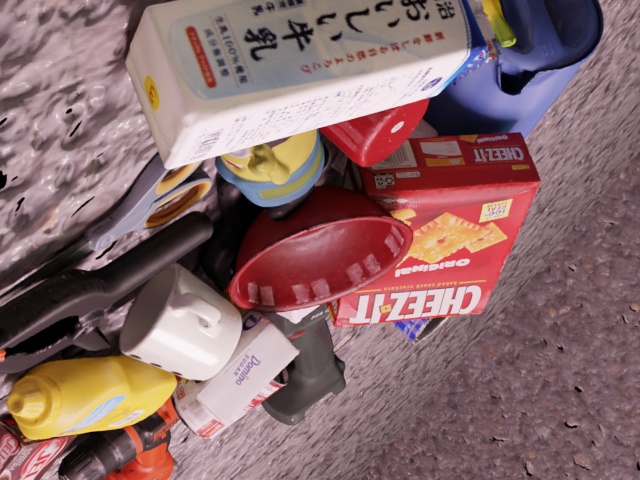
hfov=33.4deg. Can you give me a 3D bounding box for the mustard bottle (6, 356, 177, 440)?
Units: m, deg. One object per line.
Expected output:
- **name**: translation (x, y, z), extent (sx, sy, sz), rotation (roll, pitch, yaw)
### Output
- **mustard bottle**: translation (-0.202, 0.132, 0.899), extent (0.096, 0.058, 0.191), rotation (-28, 168, 14)

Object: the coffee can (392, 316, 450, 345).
- **coffee can**: translation (0.103, 0.046, 1.326), extent (0.102, 0.140, 0.103), rotation (-41, 164, -15)

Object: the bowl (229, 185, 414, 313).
- **bowl**: translation (-0.006, 0.001, 0.898), extent (0.162, 0.055, 0.162), rotation (-16, 156, -8)

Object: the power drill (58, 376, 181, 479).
- **power drill**: translation (-0.207, 0.233, 1.147), extent (0.184, 0.057, 0.188), rotation (-35, 161, -34)

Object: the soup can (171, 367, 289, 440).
- **soup can**: translation (-0.091, 0.146, 1.072), extent (0.102, 0.068, 0.068), rotation (-38, 166, 13)

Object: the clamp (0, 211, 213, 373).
- **clamp**: translation (-0.182, 0.057, 0.785), extent (0.165, 0.036, 0.209), rotation (-48, 168, 33)

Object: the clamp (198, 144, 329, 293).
- **clamp**: translation (-0.068, -0.014, 0.929), extent (0.120, 0.039, 0.172), rotation (-10, 142, -46)

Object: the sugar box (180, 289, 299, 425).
- **sugar box**: translation (-0.089, 0.101, 0.984), extent (0.093, 0.048, 0.176), rotation (-45, -163, -9)

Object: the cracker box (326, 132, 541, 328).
- **cracker box**: translation (0.099, -0.005, 1.020), extent (0.164, 0.072, 0.214), rotation (-4, 142, -12)

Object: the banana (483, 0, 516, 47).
- **banana**: translation (0.103, -0.183, 0.861), extent (0.037, 0.069, 0.198), rotation (-14, -170, -7)

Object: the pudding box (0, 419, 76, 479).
- **pudding box**: translation (-0.276, 0.203, 0.927), extent (0.113, 0.039, 0.090), rotation (-48, 165, 9)

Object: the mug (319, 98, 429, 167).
- **mug**: translation (0.032, -0.108, 0.866), extent (0.093, 0.081, 0.117), rotation (-41, 163, -19)

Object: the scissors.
- **scissors**: translation (-0.146, -0.018, 0.754), extent (0.201, 0.016, 0.096), rotation (-31, 158, -43)

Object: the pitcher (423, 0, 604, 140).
- **pitcher**: translation (0.167, -0.160, 1.032), extent (0.149, 0.145, 0.243), rotation (-26, 161, -22)
